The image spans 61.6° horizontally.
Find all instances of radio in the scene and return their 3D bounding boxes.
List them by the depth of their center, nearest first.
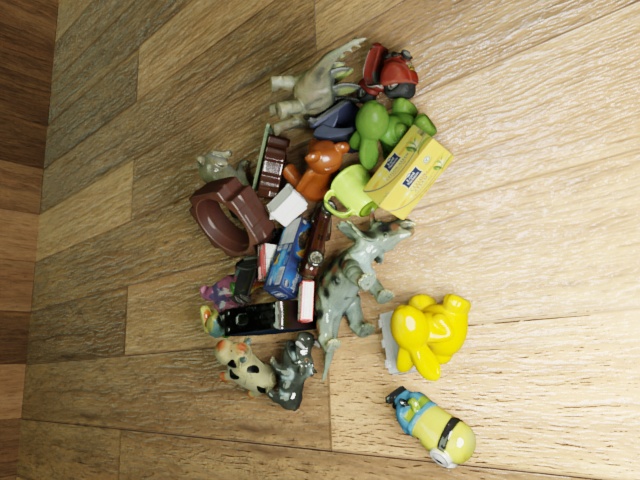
[{"bbox_3d":[-0.125,0.193,1.315,0.230,0.131,0.073,-17,72,42],"label":"radio"}]

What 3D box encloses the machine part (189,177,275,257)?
[{"bbox_3d":[-0.228,-0.059,1.396,0.202,0.200,0.087,-7,33,43],"label":"machine part"}]

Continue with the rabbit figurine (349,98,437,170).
[{"bbox_3d":[0.128,-0.234,1.126,0.159,0.170,0.121,-46,53,28],"label":"rabbit figurine"}]

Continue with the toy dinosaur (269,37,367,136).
[{"bbox_3d":[-0.013,-0.335,1.222,0.471,0.199,0.105,156,100,-80],"label":"toy dinosaur"}]

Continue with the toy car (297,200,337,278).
[{"bbox_3d":[-0.003,-0.004,1.252,0.089,0.053,0.202,127,161,-59],"label":"toy car"}]

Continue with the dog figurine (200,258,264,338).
[{"bbox_3d":[-0.218,0.154,1.436,0.219,0.108,0.191,-22,66,37],"label":"dog figurine"}]

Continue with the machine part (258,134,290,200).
[{"bbox_3d":[-0.120,-0.186,1.382,0.179,0.056,0.179,-167,89,-85],"label":"machine part"}]

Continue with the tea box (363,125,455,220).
[{"bbox_3d":[0.180,-0.135,1.093,0.169,0.098,0.068,-53,49,15],"label":"tea box"}]

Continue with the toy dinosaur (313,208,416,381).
[{"bbox_3d":[0.052,0.108,1.178,0.404,0.131,0.192,-58,36,25],"label":"toy dinosaur"}]

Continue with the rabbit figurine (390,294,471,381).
[{"bbox_3d":[0.184,0.169,0.989,0.122,0.173,0.162,8,84,41],"label":"rabbit figurine"}]

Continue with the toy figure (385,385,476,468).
[{"bbox_3d":[0.205,0.340,0.998,0.180,0.082,0.089,41,112,44],"label":"toy figure"}]

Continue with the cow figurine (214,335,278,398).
[{"bbox_3d":[-0.180,0.307,1.310,0.127,0.194,0.085,-25,36,32],"label":"cow figurine"}]

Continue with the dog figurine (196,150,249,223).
[{"bbox_3d":[-0.261,-0.144,1.497,0.121,0.172,0.191,-51,43,39],"label":"dog figurine"}]

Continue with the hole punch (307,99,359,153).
[{"bbox_3d":[0.053,-0.244,1.237,0.116,0.142,0.092,-26,68,26],"label":"hole punch"}]

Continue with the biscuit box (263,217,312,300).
[{"bbox_3d":[-0.069,0.045,1.287,0.059,0.062,0.203,-14,48,41],"label":"biscuit box"}]

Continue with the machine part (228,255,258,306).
[{"bbox_3d":[-0.177,0.094,1.328,0.084,0.039,0.139,-1,54,27],"label":"machine part"}]

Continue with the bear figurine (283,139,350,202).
[{"bbox_3d":[-0.010,-0.178,1.242,0.132,0.120,0.195,59,162,25],"label":"bear figurine"}]

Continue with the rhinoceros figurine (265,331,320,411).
[{"bbox_3d":[-0.061,0.307,1.271,0.112,0.073,0.190,18,95,46],"label":"rhinoceros figurine"}]

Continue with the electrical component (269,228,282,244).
[{"bbox_3d":[-0.138,-0.016,1.448,0.094,0.021,0.063,-37,57,34],"label":"electrical component"}]

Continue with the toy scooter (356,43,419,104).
[{"bbox_3d":[0.149,-0.378,1.198,0.184,0.075,0.135,11,97,54],"label":"toy scooter"}]
